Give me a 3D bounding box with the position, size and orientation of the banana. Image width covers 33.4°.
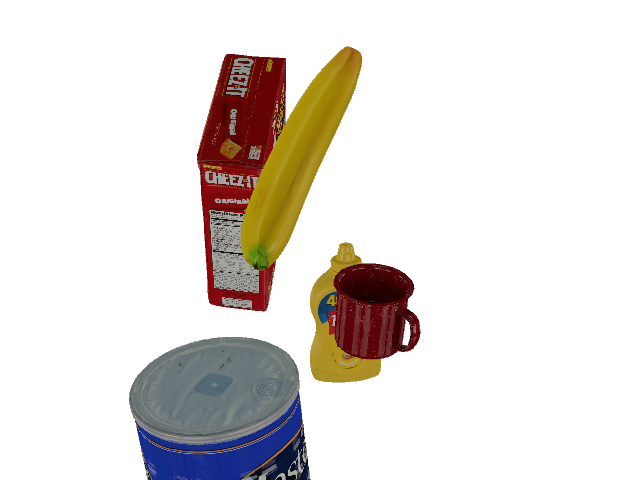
[{"bbox_3d":[-0.017,-0.052,0.784,0.037,0.197,0.070,32,-27,-22],"label":"banana"}]

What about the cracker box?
[{"bbox_3d":[-0.078,-0.057,1.099,0.072,0.164,0.214,5,-42,3],"label":"cracker box"}]

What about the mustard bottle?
[{"bbox_3d":[0.034,0.095,1.438,0.096,0.192,0.058,-3,20,-6],"label":"mustard bottle"}]

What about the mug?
[{"bbox_3d":[0.068,0.089,1.235,0.117,0.081,0.093,26,36,34],"label":"mug"}]

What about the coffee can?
[{"bbox_3d":[-0.057,0.147,0.671,0.103,0.140,0.103,-5,27,2],"label":"coffee can"}]
